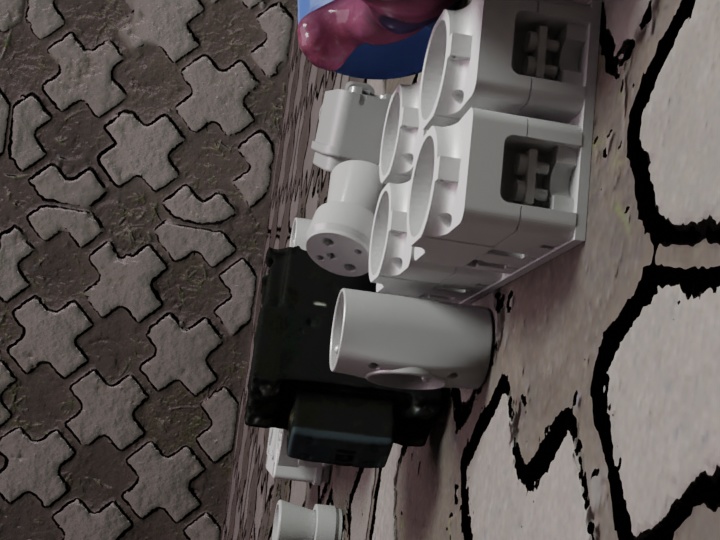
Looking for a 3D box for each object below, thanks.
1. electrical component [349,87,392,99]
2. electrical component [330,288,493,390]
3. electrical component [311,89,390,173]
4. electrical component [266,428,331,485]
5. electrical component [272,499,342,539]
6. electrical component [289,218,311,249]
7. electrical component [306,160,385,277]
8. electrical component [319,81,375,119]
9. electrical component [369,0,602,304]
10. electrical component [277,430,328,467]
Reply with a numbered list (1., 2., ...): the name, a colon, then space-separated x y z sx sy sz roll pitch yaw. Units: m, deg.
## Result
1. electrical component: 0.005 -0.113 0.929 0.089 0.050 0.055 131 146 -75
2. electrical component: 0.023 0.041 0.572 0.079 0.077 0.044 123 154 -72
3. electrical component: 0.009 -0.097 0.795 0.113 0.078 0.057 -131 53 -79
4. electrical component: -0.059 0.155 1.085 0.109 0.056 0.108 152 126 -80
5. electrical component: -0.046 0.225 0.934 0.045 0.055 0.045 -172 90 -82
6. electrical component: -0.022 0.000 0.912 0.044 0.077 0.079 157 121 -80
7. electrical component: -0.004 -0.030 0.632 0.045 0.045 0.055 111 180 -57
8. electrical component: -0.009 -0.142 1.031 0.057 0.058 0.078 -116 35 -71
9. electrical component: 0.051 -0.050 0.528 0.186 0.060 0.105 134 143 -76
10. electrical component: -0.047 0.157 1.001 0.066 0.055 0.048 -97 17 -61
